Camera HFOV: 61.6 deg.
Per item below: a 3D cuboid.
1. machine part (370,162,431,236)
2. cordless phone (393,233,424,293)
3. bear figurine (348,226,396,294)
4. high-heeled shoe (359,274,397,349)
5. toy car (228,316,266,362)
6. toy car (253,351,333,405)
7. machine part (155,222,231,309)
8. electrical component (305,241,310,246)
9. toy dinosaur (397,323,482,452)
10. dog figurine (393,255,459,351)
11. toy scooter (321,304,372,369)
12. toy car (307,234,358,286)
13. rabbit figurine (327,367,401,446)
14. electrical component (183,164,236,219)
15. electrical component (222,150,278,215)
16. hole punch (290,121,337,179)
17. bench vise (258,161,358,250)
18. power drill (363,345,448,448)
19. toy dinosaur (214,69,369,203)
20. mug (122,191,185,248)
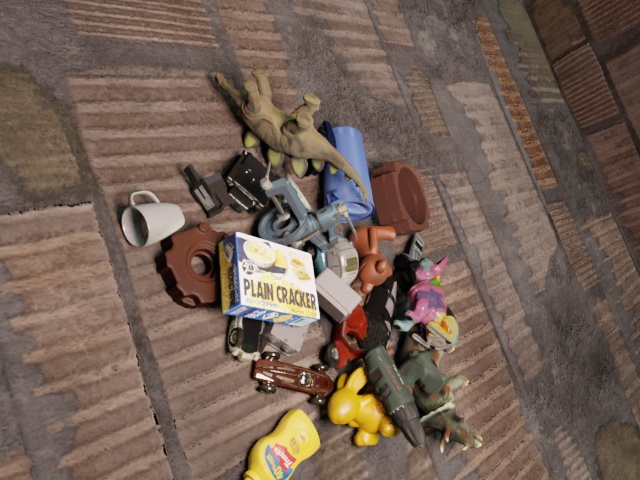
[{"bbox_3d":[0.228,-0.114,1.528,0.201,0.087,0.201,-6,79,-57],"label":"machine part"},{"bbox_3d":[0.287,0.072,1.538,0.146,0.089,0.184,47,37,-14],"label":"cordless phone"},{"bbox_3d":[0.143,0.048,1.357,0.132,0.120,0.196,12,29,-27],"label":"bear figurine"},{"bbox_3d":[0.156,0.204,1.396,0.145,0.086,0.248,24,73,-70],"label":"high-heeled shoe"},{"bbox_3d":[-0.151,0.158,1.145,0.073,0.056,0.202,24,59,-38],"label":"toy car"},{"bbox_3d":[-0.053,0.300,1.169,0.202,0.053,0.089,25,61,-32],"label":"toy car"},{"bbox_3d":[-0.246,0.052,1.109,0.179,0.056,0.179,15,64,-34],"label":"machine part"},{"bbox_3d":[-0.003,-0.004,1.361,0.094,0.021,0.063,10,65,-37],"label":"electrical component"},{"bbox_3d":[0.267,0.345,1.381,0.192,0.131,0.405,-19,79,-44],"label":"toy dinosaur"},{"bbox_3d":[0.291,0.147,1.368,0.192,0.108,0.219,30,60,5],"label":"dog figurine"},{"bbox_3d":[0.083,0.229,1.283,0.135,0.075,0.184,21,59,-12],"label":"toy scooter"},{"bbox_3d":[0.042,0.056,1.302,0.109,0.103,0.161,-8,88,-38],"label":"toy car"},{"bbox_3d":[0.088,0.370,1.206,0.173,0.122,0.162,19,55,-37],"label":"rabbit figurine"},{"bbox_3d":[-0.245,-0.113,1.170,0.048,0.075,0.119,-35,92,-44],"label":"electrical component"},{"bbox_3d":[-0.170,-0.126,1.249,0.115,0.058,0.134,38,51,-19],"label":"electrical component"},{"bbox_3d":[-0.012,-0.236,1.384,0.092,0.142,0.116,-20,74,-47],"label":"hole punch"},{"bbox_3d":[-0.053,-0.057,1.191,0.129,0.224,0.240,-97,164,-44],"label":"bench vise"},{"bbox_3d":[0.206,0.339,1.224,0.207,0.086,0.232,-10,58,-46],"label":"power drill"},{"bbox_3d":[-0.064,-0.251,1.273,0.472,0.198,0.105,34,53,6],"label":"toy dinosaur"},{"bbox_3d":[-0.332,-0.046,1.070,0.107,0.081,0.109,-18,78,-54],"label":"mug"}]
